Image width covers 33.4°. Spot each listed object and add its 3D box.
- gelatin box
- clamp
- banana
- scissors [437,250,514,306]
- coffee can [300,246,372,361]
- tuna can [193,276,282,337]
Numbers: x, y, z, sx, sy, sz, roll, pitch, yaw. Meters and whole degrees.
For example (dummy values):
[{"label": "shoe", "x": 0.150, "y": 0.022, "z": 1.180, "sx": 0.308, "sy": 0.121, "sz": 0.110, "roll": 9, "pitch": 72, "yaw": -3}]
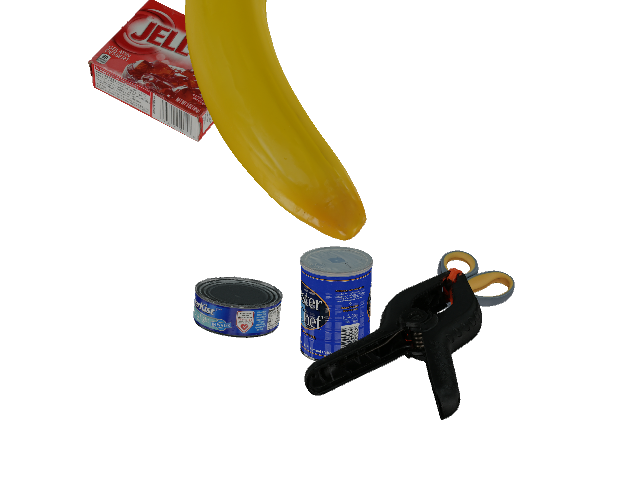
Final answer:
[{"label": "gelatin box", "x": -0.099, "y": -0.117, "z": 0.723, "sx": 0.089, "sy": 0.073, "sz": 0.030, "roll": 28, "pitch": -32, "yaw": 11}, {"label": "clamp", "x": 0.081, "y": 0.077, "z": 0.810, "sx": 0.120, "sy": 0.039, "sz": 0.171, "roll": 18, "pitch": 41, "yaw": 33}, {"label": "banana", "x": -0.026, "y": -0.086, "z": 0.484, "sx": 0.069, "sy": 0.198, "sz": 0.037, "roll": -5, "pitch": -30, "yaw": -4}, {"label": "scissors", "x": 0.124, "y": 0.053, "z": 1.165, "sx": 0.201, "sy": 0.016, "sz": 0.096, "roll": -9, "pitch": 41, "yaw": -31}, {"label": "coffee can", "x": 0.022, "y": 0.091, "z": 1.524, "sx": 0.103, "sy": 0.140, "sz": 0.103, "roll": 0, "pitch": 20, "yaw": 0}, {"label": "tuna can", "x": -0.081, "y": 0.065, "z": 1.042, "sx": 0.086, "sy": 0.034, "sz": 0.086, "roll": 6, "pitch": 16, "yaw": -2}]
